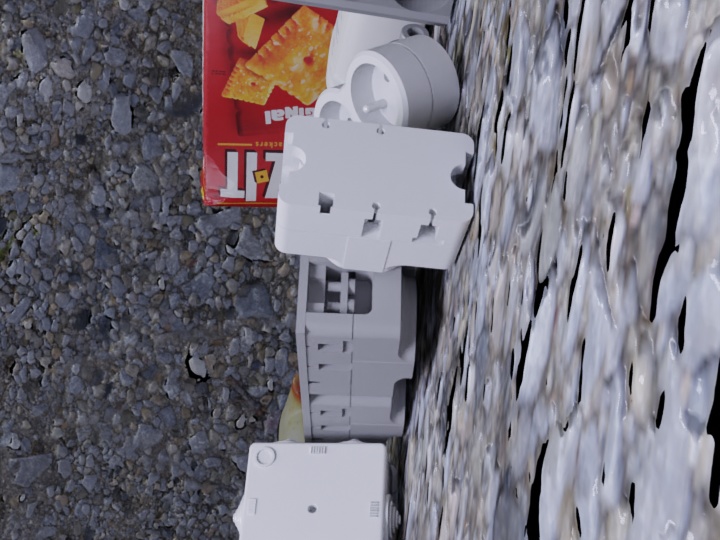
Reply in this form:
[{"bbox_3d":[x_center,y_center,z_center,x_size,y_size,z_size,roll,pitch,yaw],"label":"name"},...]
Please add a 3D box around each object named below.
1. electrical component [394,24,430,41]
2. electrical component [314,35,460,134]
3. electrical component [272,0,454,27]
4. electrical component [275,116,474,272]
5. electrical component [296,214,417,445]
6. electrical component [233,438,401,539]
[{"bbox_3d":[0.029,-0.122,0.665,0.062,0.043,0.043,103,172,-52],"label":"electrical component"},{"bbox_3d":[0.017,-0.089,0.625,0.052,0.074,0.138,62,148,6],"label":"electrical component"},{"bbox_3d":[-0.002,-0.193,0.639,0.078,0.121,0.063,102,175,-59],"label":"electrical component"},{"bbox_3d":[0.006,-0.035,0.522,0.055,0.089,0.050,103,172,-62],"label":"electrical component"},{"bbox_3d":[-0.002,0.028,0.630,0.186,0.060,0.105,92,180,-63],"label":"electrical component"},{"bbox_3d":[-0.025,0.149,0.639,0.048,0.100,0.099,79,-167,-57],"label":"electrical component"}]
